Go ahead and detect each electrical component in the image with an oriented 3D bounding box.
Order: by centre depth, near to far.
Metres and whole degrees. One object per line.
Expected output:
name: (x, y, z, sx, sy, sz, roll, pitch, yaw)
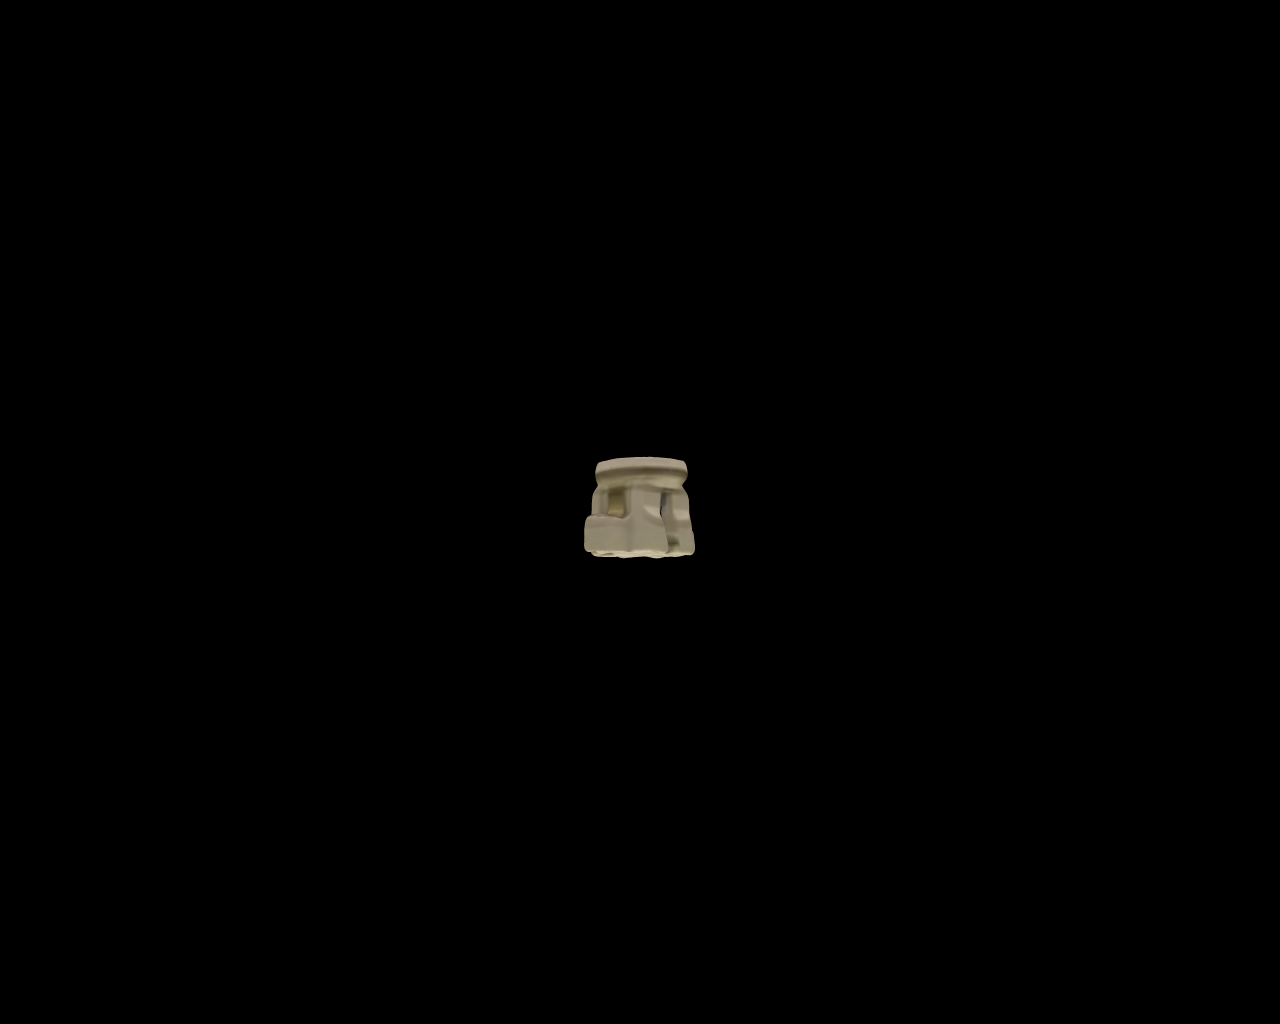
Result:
electrical component: (0.001, -0.003, 0.650, 0.058, 0.057, 0.078, -6, -9, 43)
